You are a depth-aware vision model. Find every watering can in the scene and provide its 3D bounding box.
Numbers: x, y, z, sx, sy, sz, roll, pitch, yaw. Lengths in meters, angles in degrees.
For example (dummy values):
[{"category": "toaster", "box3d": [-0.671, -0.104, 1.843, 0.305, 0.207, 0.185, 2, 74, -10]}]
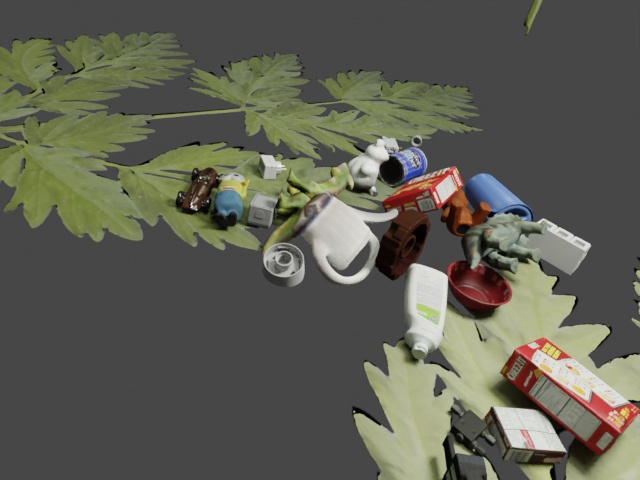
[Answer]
[{"category": "watering can", "box3d": [0.066, -0.035, 1.275, 0.224, 0.102, 0.355, 42, 44, -4]}]

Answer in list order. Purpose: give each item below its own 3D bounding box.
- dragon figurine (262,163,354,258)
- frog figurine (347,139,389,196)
[{"category": "dragon figurine", "box3d": [0.004, -0.068, 1.352, 0.242, 0.119, 0.420, 19, 49, -5]}, {"category": "frog figurine", "box3d": [0.146, -0.234, 1.589, 0.122, 0.156, 0.140, 12, 33, -3]}]
